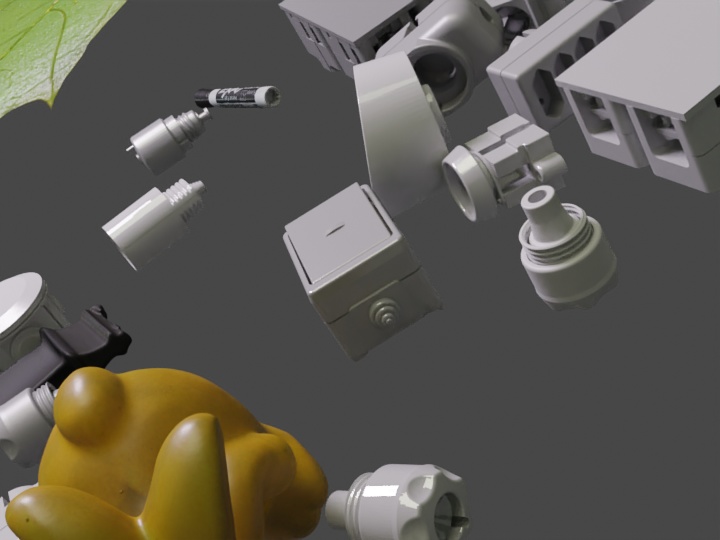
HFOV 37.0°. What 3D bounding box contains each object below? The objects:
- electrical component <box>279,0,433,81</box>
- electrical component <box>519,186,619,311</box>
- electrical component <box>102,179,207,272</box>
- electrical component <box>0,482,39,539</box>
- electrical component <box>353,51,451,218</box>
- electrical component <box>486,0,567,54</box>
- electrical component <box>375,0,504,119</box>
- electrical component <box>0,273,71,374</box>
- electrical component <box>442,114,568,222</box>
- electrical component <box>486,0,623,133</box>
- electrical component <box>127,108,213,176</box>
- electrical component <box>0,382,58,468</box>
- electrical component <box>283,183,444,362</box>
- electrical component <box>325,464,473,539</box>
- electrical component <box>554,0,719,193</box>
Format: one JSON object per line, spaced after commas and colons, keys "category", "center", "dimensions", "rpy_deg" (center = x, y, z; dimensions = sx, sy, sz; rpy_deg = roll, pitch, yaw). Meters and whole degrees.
{"category": "electrical component", "center": [0.017, -0.212, 0.899], "dimensions": [0.105, 0.060, 0.186], "rpy_deg": [-36, 30, -6]}
{"category": "electrical component", "center": [0.100, -0.013, 0.535], "dimensions": [0.043, 0.062, 0.043], "rpy_deg": [-23, 32, 15]}
{"category": "electrical component", "center": [-0.152, -0.040, 0.824], "dimensions": [0.081, 0.043, 0.043], "rpy_deg": [-39, 31, -11]}
{"category": "electrical component", "center": [-0.178, 0.142, 0.581], "dimensions": [0.083, 0.047, 0.076], "rpy_deg": [-37, 31, -7]}
{"category": "electrical component", "center": [0.022, -0.086, 0.683], "dimensions": [0.064, 0.099, 0.099], "rpy_deg": [-23, 31, 4]}
{"category": "electrical component", "center": [0.116, -0.191, 0.798], "dimensions": [0.081, 0.042, 0.063], "rpy_deg": [-12, 34, 29]}
{"category": "electrical component", "center": [0.054, -0.147, 0.760], "dimensions": [0.095, 0.054, 0.059], "rpy_deg": [-36, 25, 31]}
{"category": "electrical component", "center": [-0.255, 0.044, 0.790], "dimensions": [0.080, 0.051, 0.080], "rpy_deg": [-23, 32, 15]}
{"category": "electrical component", "center": [0.082, -0.059, 0.635], "dimensions": [0.055, 0.048, 0.066], "rpy_deg": [-28, 30, -7]}
{"category": "electrical component", "center": [0.123, -0.138, 0.709], "dimensions": [0.083, 0.047, 0.076], "rpy_deg": [-38, 30, -9]}
{"category": "electrical component", "center": [-0.166, -0.117, 0.951], "dimensions": [0.078, 0.040, 0.040], "rpy_deg": [-34, 30, -3]}
{"category": "electrical component", "center": [-0.197, 0.091, 0.676], "dimensions": [0.062, 0.043, 0.043], "rpy_deg": [-35, 30, -8]}
{"category": "electrical component", "center": [0.000, 0.000, 0.609], "dimensions": [0.062, 0.061, 0.096], "rpy_deg": [-32, 30, 2]}
{"category": "electrical component", "center": [0.013, 0.105, 0.463], "dimensions": [0.062, 0.043, 0.043], "rpy_deg": [-7, 39, 39]}
{"category": "electrical component", "center": [0.218, -0.126, 0.592], "dimensions": [0.186, 0.060, 0.105], "rpy_deg": [-38, 31, -10]}
